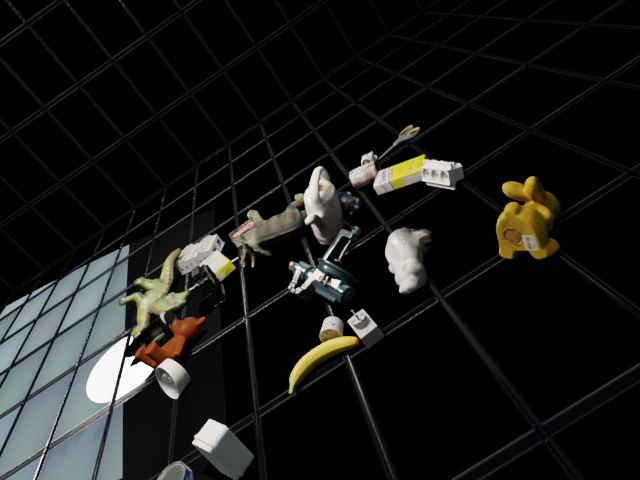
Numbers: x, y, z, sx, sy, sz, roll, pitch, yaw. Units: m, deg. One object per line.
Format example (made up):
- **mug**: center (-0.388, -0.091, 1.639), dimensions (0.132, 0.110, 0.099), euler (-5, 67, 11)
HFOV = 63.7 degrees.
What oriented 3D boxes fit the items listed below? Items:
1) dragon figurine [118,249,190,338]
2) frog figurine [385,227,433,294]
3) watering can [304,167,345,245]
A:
- **dragon figurine**: center (-0.579, 0.203, 1.913), dimensions (0.244, 0.119, 0.418), euler (15, 56, 30)
- **frog figurine**: center (0.203, 0.055, 1.233), dimensions (0.162, 0.122, 0.135), euler (-62, 2, -27)
- **watering can**: center (0.005, -0.079, 1.561), dimensions (0.104, 0.220, 0.356), euler (-8, 34, 13)
